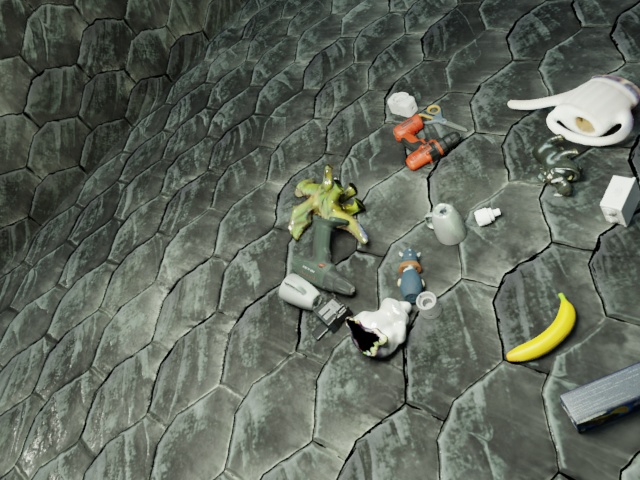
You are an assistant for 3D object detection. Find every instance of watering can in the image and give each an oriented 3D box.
[{"bbox_3d":[0.714,-0.375,1.426,0.225,0.102,0.354,-38,45,-5],"label":"watering can"}]

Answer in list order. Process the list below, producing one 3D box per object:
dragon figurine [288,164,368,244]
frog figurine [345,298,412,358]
[{"bbox_3d":[0.005,-0.081,1.607,0.240,0.120,0.420,-38,40,21],"label":"dragon figurine"},{"bbox_3d":[0.154,0.211,1.271,0.137,0.121,0.161,2,18,41],"label":"frog figurine"}]
